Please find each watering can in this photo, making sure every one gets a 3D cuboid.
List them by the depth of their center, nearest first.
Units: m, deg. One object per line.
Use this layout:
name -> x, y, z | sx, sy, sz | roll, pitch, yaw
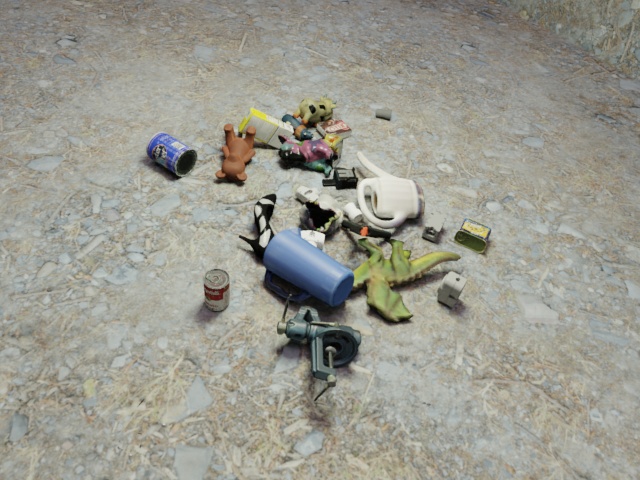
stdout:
watering can -> 0.233, -0.175, 1.740 | 0.224, 0.101, 0.356 | 2, 51, -8

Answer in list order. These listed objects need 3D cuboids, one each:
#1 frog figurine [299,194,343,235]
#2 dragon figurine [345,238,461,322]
frog figurine -> 0.005, -0.083, 1.643 | 0.137, 0.122, 0.161 | 1, 10, 2
dragon figurine -> 0.216, 0.121, 1.482 | 0.410, 0.119, 0.248 | 5, 62, -2
